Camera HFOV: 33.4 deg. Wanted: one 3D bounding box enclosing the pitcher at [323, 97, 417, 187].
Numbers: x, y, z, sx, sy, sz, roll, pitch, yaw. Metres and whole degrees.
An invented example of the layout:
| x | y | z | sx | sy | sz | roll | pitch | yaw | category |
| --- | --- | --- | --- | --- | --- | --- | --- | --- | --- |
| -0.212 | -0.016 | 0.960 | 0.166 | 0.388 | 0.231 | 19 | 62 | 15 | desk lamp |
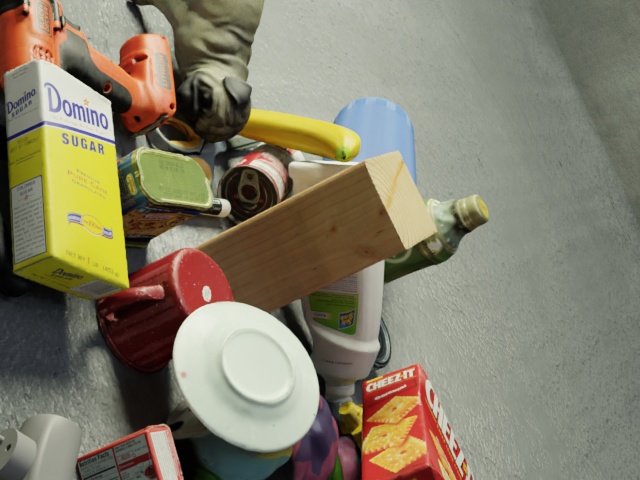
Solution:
| x | y | z | sx | sy | sz | roll | pitch | yaw | category |
| --- | --- | --- | --- | --- | --- | --- | --- | --- | --- |
| 0.058 | -0.064 | 1.307 | 0.145 | 0.149 | 0.242 | 36 | 32 | -18 | pitcher |

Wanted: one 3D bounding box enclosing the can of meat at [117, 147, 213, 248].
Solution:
| x | y | z | sx | sy | sz | roll | pitch | yaw | category |
| --- | --- | --- | --- | --- | --- | --- | --- | --- | --- |
| -0.156 | -0.036 | 0.930 | 0.101 | 0.084 | 0.057 | 6 | 62 | -59 | can of meat |

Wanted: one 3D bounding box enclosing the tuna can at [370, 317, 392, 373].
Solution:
| x | y | z | sx | sy | sz | roll | pitch | yaw | category |
| --- | --- | --- | --- | --- | --- | --- | --- | --- | --- |
| 0.046 | 0.111 | 1.218 | 0.086 | 0.034 | 0.086 | 41 | 35 | -38 | tuna can |

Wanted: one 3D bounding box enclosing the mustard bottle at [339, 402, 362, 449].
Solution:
| x | y | z | sx | sy | sz | roll | pitch | yaw | category |
| --- | --- | --- | --- | --- | --- | --- | --- | --- | --- |
| 0.081 | 0.237 | 1.146 | 0.191 | 0.058 | 0.096 | 49 | 35 | -28 | mustard bottle |

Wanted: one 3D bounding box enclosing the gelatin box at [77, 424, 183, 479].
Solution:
| x | y | z | sx | sy | sz | roll | pitch | yaw | category |
| --- | --- | --- | --- | --- | --- | --- | --- | --- | --- |
| -0.134 | 0.190 | 0.786 | 0.030 | 0.073 | 0.089 | 7 | 61 | -60 | gelatin box |

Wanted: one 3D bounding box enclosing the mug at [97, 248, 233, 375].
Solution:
| x | y | z | sx | sy | sz | roll | pitch | yaw | category |
| --- | --- | --- | --- | --- | --- | --- | --- | --- | --- |
| -0.133 | 0.055 | 0.893 | 0.117 | 0.082 | 0.093 | 18 | 52 | -55 | mug |

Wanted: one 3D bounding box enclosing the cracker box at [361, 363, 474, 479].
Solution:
| x | y | z | sx | sy | sz | roll | pitch | yaw | category |
| --- | --- | --- | --- | --- | --- | --- | --- | --- | --- |
| 0.099 | 0.233 | 0.992 | 0.213 | 0.072 | 0.164 | -79 | 146 | -72 | cracker box |

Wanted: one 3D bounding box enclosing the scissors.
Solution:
| x | y | z | sx | sy | sz | roll | pitch | yaw | category |
| --- | --- | --- | --- | --- | --- | --- | --- | --- | --- |
| -0.108 | -0.083 | 1.128 | 0.201 | 0.016 | 0.096 | 11 | 55 | -57 | scissors |

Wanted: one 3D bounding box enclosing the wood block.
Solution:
| x | y | z | sx | sy | sz | roll | pitch | yaw | category |
| --- | --- | --- | --- | --- | --- | --- | --- | --- | --- |
| -0.007 | 0.001 | 1.027 | 0.090 | 0.206 | 0.090 | 65 | 28 | 1 | wood block |

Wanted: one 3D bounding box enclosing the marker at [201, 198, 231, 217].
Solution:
| x | y | z | sx | sy | sz | roll | pitch | yaw | category |
| --- | --- | --- | --- | --- | --- | --- | --- | --- | --- |
| -0.129 | -0.036 | 1.047 | 0.120 | 0.020 | 0.020 | 6 | 62 | -60 | marker |

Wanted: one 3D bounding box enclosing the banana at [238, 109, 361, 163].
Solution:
| x | y | z | sx | sy | sz | roll | pitch | yaw | category |
| --- | --- | --- | --- | --- | --- | --- | --- | --- | --- |
| -0.024 | -0.111 | 1.107 | 0.069 | 0.198 | 0.037 | 10 | 96 | -48 | banana |

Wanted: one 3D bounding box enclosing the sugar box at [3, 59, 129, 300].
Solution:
| x | y | z | sx | sy | sz | roll | pitch | yaw | category |
| --- | --- | --- | --- | --- | --- | --- | --- | --- | --- |
| -0.200 | -0.047 | 0.841 | 0.093 | 0.048 | 0.176 | 32 | 45 | -57 | sugar box |

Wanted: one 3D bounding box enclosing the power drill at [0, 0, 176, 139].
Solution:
| x | y | z | sx | sy | sz | roll | pitch | yaw | category |
| --- | --- | --- | --- | --- | --- | --- | --- | --- | --- |
| -0.219 | -0.186 | 0.978 | 0.187 | 0.057 | 0.184 | 22 | 52 | -49 | power drill |

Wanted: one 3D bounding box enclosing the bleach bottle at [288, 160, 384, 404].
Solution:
| x | y | z | sx | sy | sz | roll | pitch | yaw | category |
| --- | --- | --- | --- | --- | --- | --- | --- | --- | --- |
| 0.016 | 0.044 | 1.118 | 0.068 | 0.103 | 0.251 | -11 | 105 | -61 | bleach bottle |

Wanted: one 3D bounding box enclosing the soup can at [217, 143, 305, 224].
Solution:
| x | y | z | sx | sy | sz | roll | pitch | yaw | category |
| --- | --- | --- | --- | --- | --- | --- | --- | --- | --- |
| -0.060 | -0.063 | 1.141 | 0.068 | 0.069 | 0.102 | 59 | 27 | -11 | soup can |

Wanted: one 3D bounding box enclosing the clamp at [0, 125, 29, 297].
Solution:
| x | y | z | sx | sy | sz | roll | pitch | yaw | category |
| --- | --- | --- | --- | --- | --- | --- | --- | --- | --- |
| -0.272 | -0.064 | 0.799 | 0.209 | 0.036 | 0.164 | 45 | 32 | -40 | clamp |
